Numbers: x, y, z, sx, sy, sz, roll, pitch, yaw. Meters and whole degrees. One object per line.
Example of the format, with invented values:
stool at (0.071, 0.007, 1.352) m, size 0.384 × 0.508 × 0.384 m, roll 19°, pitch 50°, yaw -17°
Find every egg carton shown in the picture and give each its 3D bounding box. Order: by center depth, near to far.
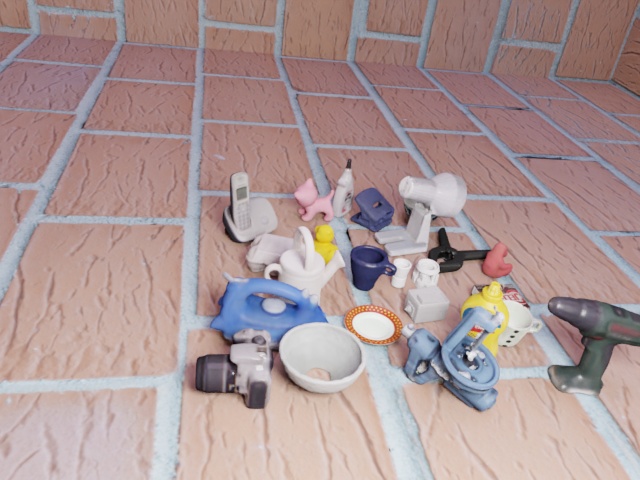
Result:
egg carton at (-0.100, 0.040, 1.387) m, size 0.150 × 0.069 × 0.107 m, roll 10°, pitch 32°, yaw 3°

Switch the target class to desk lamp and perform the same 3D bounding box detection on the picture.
desk lamp at (0.269, -0.076, 1.523) m, size 0.204 × 0.213 × 0.117 m, roll -8°, pitch 36°, yaw -25°

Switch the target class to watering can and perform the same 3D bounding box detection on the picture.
watering can at (-0.033, 0.057, 1.258) m, size 0.173 × 0.194 × 0.100 m, roll -19°, pitch 41°, yaw -36°

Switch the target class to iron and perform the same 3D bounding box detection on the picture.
iron at (-0.087, 0.137, 1.169) m, size 0.258 × 0.141 × 0.118 m, roll 7°, pitch 32°, yaw -2°

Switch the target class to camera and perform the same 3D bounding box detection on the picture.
camera at (-0.157, 0.226, 1.050) m, size 0.137 × 0.101 × 0.143 m, roll 2°, pitch 33°, yaw -10°

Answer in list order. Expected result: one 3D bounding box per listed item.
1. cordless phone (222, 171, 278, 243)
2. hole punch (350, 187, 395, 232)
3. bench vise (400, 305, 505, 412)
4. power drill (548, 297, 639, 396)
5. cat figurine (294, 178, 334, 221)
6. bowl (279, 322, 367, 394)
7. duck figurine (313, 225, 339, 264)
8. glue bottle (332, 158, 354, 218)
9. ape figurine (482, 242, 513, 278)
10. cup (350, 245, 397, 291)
cordless phone at (-0.177, -0.095, 1.473) m, size 0.093 × 0.185 × 0.148 m, roll 31°, pitch 39°, yaw 32°
hole punch at (0.156, -0.089, 1.631) m, size 0.100 × 0.091 × 0.109 m, roll 28°, pitch 37°, yaw 28°
bench vise at (0.249, 0.203, 1.071) m, size 0.207 × 0.220 × 0.121 m, roll 16°, pitch 33°, yaw 11°
power drill at (0.536, 0.209, 1.141) m, size 0.229 × 0.208 × 0.075 m, roll 5°, pitch 32°, yaw -5°
cat figurine at (-0.019, -0.116, 1.607) m, size 0.128 × 0.118 × 0.067 m, roll -3°, pitch 34°, yaw -18°
bowl at (0.002, 0.237, 1.095) m, size 0.167 × 0.075 × 0.167 m, roll 6°, pitch 32°, yaw -4°
duck figurine at (0.013, 0.005, 1.453) m, size 0.078 × 0.086 × 0.104 m, roll -9°, pitch 36°, yaw -25°
glue bottle at (0.071, -0.152, 1.634) m, size 0.037 × 0.173 × 0.078 m, roll 23°, pitch 35°, yaw 22°
ape figurine at (0.462, 0.048, 1.487) m, size 0.076 × 0.092 × 0.077 m, roll -5°, pitch 35°, yaw -21°
cup at (0.123, 0.077, 1.358) m, size 0.117 × 0.095 × 0.092 m, roll 22°, pitch 35°, yaw 21°
